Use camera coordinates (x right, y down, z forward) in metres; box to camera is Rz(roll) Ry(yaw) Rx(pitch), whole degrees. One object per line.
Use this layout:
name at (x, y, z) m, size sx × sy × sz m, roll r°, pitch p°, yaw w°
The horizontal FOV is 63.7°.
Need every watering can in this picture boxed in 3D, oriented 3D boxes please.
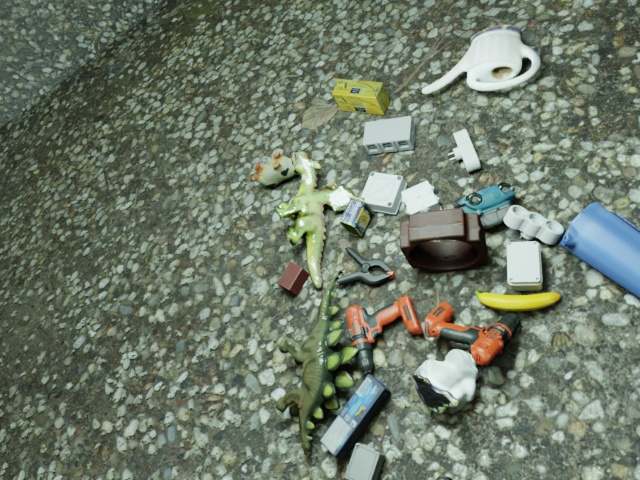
watering can at (0.492, -0.548, 1.586) m, size 0.347 × 0.102 × 0.229 m, roll 0°, pitch 63°, yaw 25°

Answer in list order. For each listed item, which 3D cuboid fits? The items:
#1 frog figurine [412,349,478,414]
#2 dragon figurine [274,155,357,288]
frog figurine at (0.304, 0.323, 1.213) m, size 0.138 × 0.120 × 0.162 m, roll 14°, pitch 35°, yaw 40°
dragon figurine at (0.005, -0.079, 1.570) m, size 0.242 × 0.120 × 0.416 m, roll -28°, pitch 70°, yaw 2°
